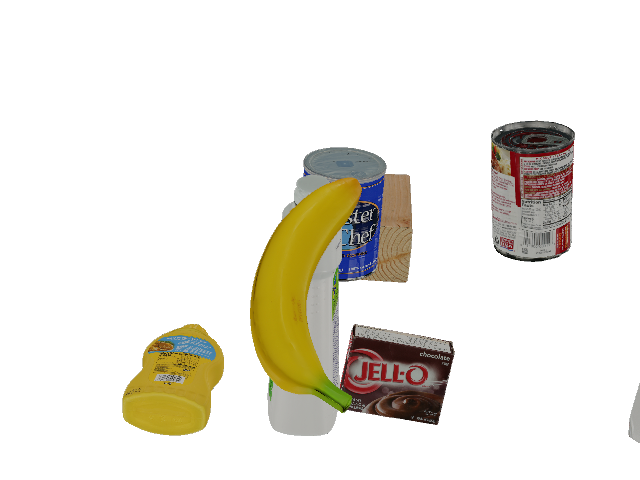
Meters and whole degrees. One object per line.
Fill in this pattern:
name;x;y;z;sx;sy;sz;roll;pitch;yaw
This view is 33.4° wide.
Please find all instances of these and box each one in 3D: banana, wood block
banana;-0.011;0.029;0.719;0.069;0.197;0.037;13;-40;-10
wood block;0.091;-0.024;1.622;0.091;0.090;0.206;4;25;2

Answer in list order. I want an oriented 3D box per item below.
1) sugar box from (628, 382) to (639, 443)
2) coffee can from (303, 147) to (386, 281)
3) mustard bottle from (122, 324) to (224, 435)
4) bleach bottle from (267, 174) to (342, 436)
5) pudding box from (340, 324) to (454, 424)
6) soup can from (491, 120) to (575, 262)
sugar box;0.313;0.144;0.769;0.048;0.093;0.176;-21;37;-40
coffee can;0.027;-0.034;1.343;0.103;0.140;0.103;2;27;-1
mustard bottle;-0.164;0.152;1.256;0.096;0.058;0.191;4;25;4
bleach bottle;-0.011;0.052;0.943;0.068;0.251;0.102;3;35;0
pudding box;0.082;0.145;1.160;0.113;0.090;0.039;9;23;-2
soup can;0.178;-0.041;0.897;0.068;0.102;0.068;-4;25;2
